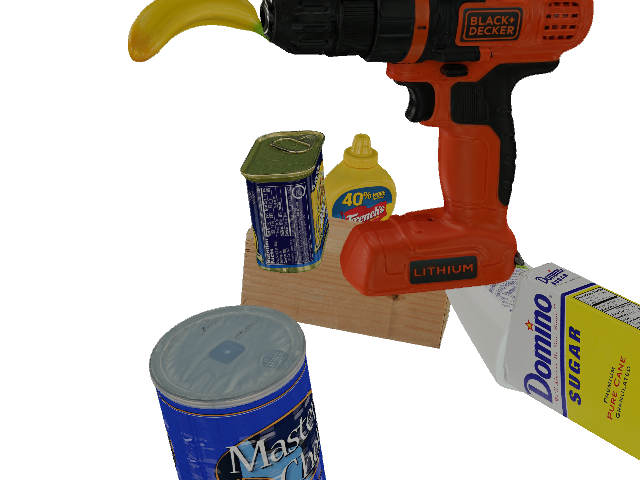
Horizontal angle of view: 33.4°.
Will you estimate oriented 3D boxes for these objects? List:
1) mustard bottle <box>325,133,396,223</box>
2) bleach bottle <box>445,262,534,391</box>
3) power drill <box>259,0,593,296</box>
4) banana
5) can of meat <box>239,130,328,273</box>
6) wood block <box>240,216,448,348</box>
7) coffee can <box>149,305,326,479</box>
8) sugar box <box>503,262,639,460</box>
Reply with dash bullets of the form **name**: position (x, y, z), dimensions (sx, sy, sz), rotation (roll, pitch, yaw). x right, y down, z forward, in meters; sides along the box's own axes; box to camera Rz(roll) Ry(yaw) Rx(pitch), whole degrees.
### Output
- **mustard bottle**: position (0.044, -0.038, 1.298), dimensions (0.096, 0.192, 0.058), rotation (-7, 30, -19)
- **bleach bottle**: position (0.170, 0.051, 0.976), dimensions (0.102, 0.068, 0.251), rotation (4, 21, -10)
- **power drill**: position (0.054, -0.061, 0.599), dimensions (0.184, 0.188, 0.057), rotation (-4, 30, -14)
- **banana**: position (-0.121, -0.212, 1.021), dimensions (0.070, 0.037, 0.197), rotation (45, 39, 19)
- **can of meat**: position (-0.025, -0.032, 0.847), dimensions (0.057, 0.084, 0.102), rotation (-2, 24, 8)
- **wood block**: position (0.031, 0.036, 1.091), dimensions (0.206, 0.091, 0.090), rotation (10, 22, 10)
- **coffee can**: position (-0.052, 0.130, 0.725), dimensions (0.103, 0.140, 0.103), rotation (-6, 31, 3)
- **sugar box**: position (0.207, 0.091, 0.736), dimensions (0.048, 0.093, 0.176), rotation (-16, 30, -39)
